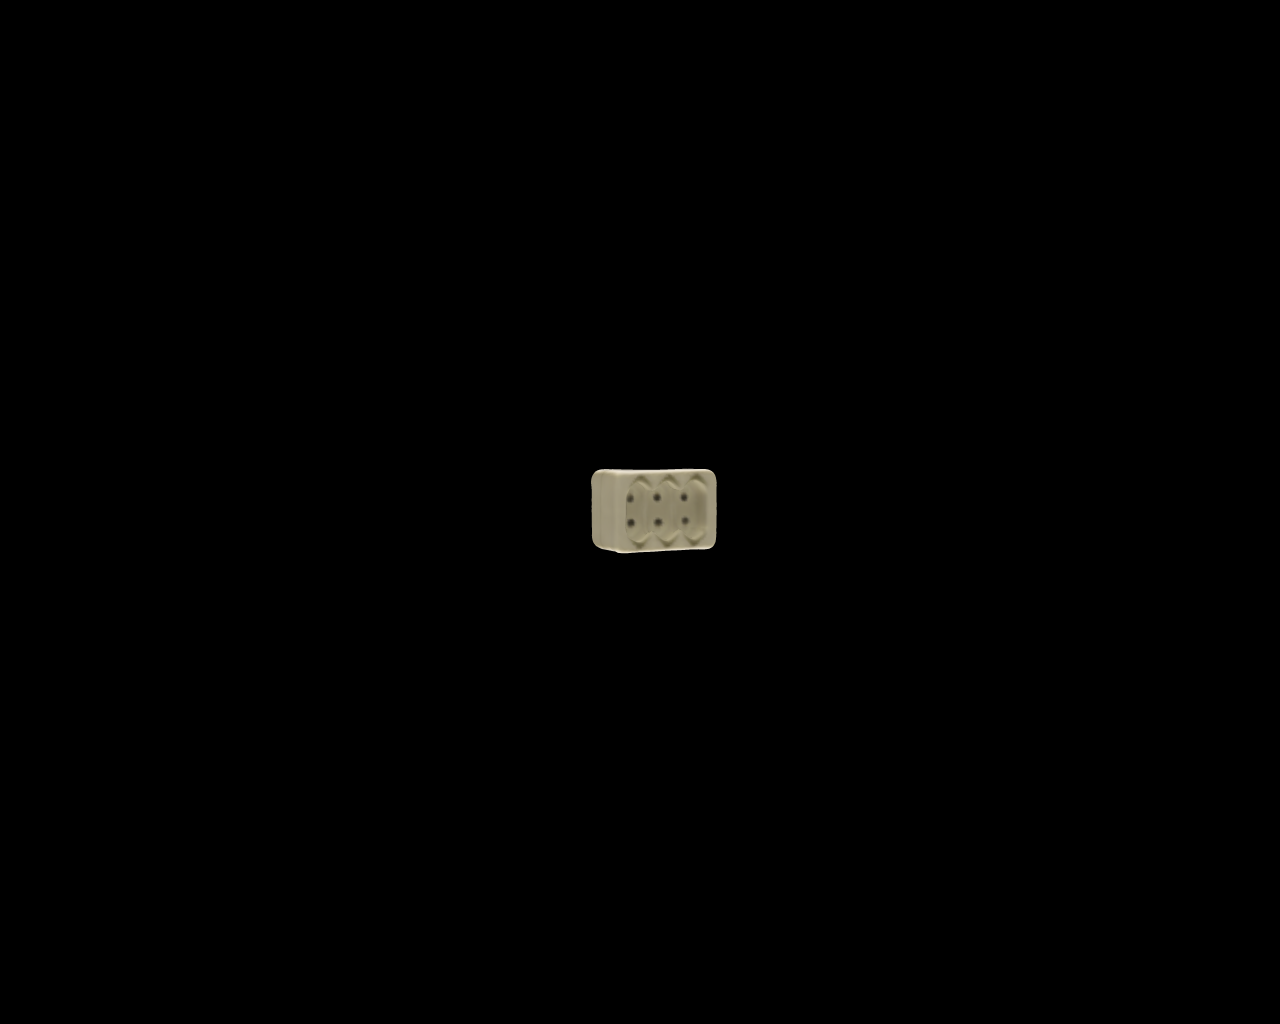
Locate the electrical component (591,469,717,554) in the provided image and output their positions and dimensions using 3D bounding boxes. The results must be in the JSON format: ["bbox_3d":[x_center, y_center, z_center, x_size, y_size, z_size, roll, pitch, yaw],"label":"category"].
[{"bbox_3d":[0.001,-0.003,0.650,0.066,0.047,0.076,-2,4,-23],"label":"electrical component"}]
